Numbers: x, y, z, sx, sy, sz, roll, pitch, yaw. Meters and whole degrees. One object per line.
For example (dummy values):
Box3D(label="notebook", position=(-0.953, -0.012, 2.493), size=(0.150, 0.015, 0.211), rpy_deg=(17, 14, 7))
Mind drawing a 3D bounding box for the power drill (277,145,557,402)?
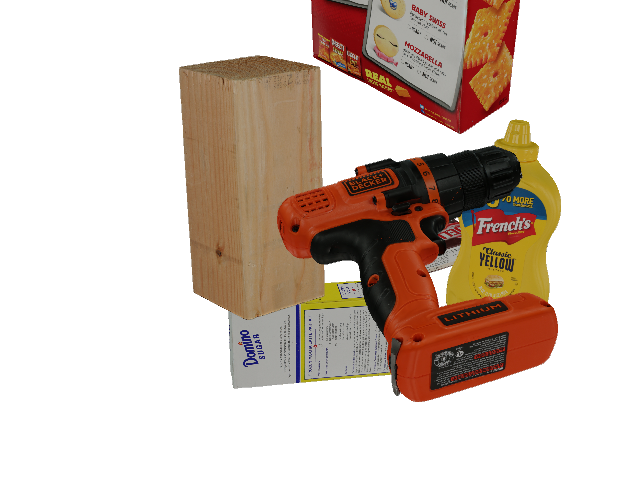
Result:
Box3D(label="power drill", position=(0.081, 0.012, 0.715), size=(0.184, 0.057, 0.188), rpy_deg=(-17, 41, -11))

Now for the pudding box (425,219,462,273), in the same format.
Box3D(label="pudding box", position=(0.174, 0.007, 1.597), size=(0.113, 0.039, 0.090), rpy_deg=(-18, 28, -22))

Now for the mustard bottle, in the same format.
Box3D(label="mustard bottle", position=(0.176, -0.019, 1.009), size=(0.096, 0.192, 0.058), rpy_deg=(11, 20, 20))

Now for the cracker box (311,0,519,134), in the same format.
Box3D(label="cracker box", position=(0.070, -0.210, 0.803), size=(0.072, 0.214, 0.164), rpy_deg=(-34, 50, -31))

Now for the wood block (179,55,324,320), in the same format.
Box3D(label="wood block", position=(-0.058, -0.049, 0.929), size=(0.090, 0.206, 0.091), rpy_deg=(-16, 24, -36))

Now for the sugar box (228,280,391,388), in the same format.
Box3D(label="sugar box", position=(-0.001, 0.089, 1.038), size=(0.176, 0.093, 0.048), rpy_deg=(-2, 26, -6))
